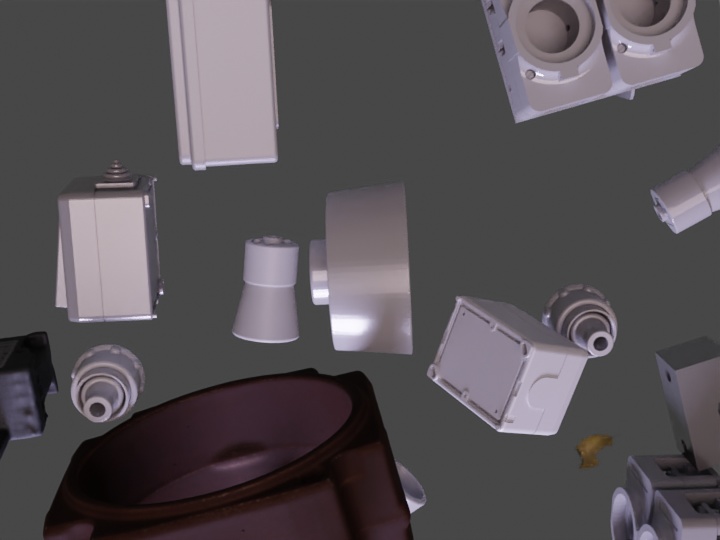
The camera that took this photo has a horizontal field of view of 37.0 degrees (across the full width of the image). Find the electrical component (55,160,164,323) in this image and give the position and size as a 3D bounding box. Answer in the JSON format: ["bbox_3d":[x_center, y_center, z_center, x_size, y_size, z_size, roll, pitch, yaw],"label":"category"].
[{"bbox_3d":[-0.158,-0.021,0.670,0.061,0.061,0.096,-2,105,-5],"label":"electrical component"}]

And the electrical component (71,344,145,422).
[{"bbox_3d":[-0.166,0.079,0.696,0.048,0.062,0.048,-1,105,-5],"label":"electrical component"}]

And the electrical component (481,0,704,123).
[{"bbox_3d":[0.122,-0.193,0.630,0.105,0.060,0.186,-16,92,-1],"label":"electrical component"}]

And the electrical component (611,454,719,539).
[{"bbox_3d":[0.219,0.235,0.753,0.060,0.105,0.186,-1,105,-5],"label":"electrical component"}]

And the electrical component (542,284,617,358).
[{"bbox_3d":[0.151,0.039,0.716,0.048,0.062,0.048,-1,105,-5],"label":"electrical component"}]

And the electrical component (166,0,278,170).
[{"bbox_3d":[-0.080,-0.121,0.627,0.056,0.108,0.108,-4,105,-7],"label":"electrical component"}]

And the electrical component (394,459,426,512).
[{"bbox_3d":[0.009,0.167,0.749,0.044,0.044,0.065,39,103,-14],"label":"electrical component"}]

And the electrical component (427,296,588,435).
[{"bbox_3d":[0.095,0.060,0.708,0.061,0.096,0.061,10,106,-37],"label":"electrical component"}]

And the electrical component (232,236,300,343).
[{"bbox_3d":[-0.059,0.011,0.700,0.044,0.044,0.065,4,100,-7],"label":"electrical component"}]

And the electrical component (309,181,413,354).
[{"bbox_3d":[0.000,0.000,0.671,0.060,0.108,0.108,-3,105,2],"label":"electrical component"}]

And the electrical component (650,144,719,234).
[{"bbox_3d":[0.227,-0.053,0.711,0.065,0.044,0.044,-30,106,7],"label":"electrical component"}]
